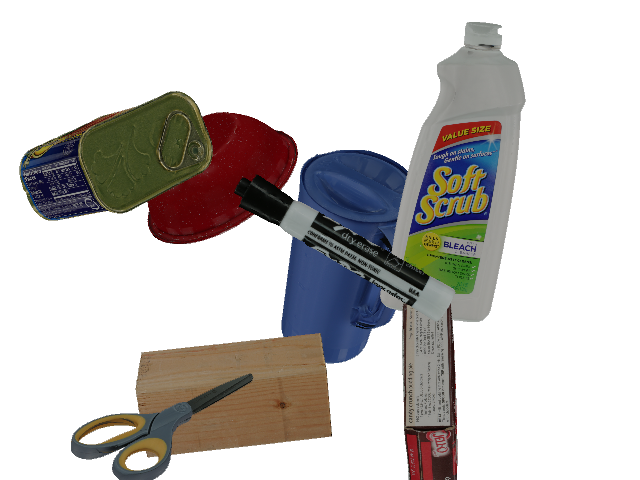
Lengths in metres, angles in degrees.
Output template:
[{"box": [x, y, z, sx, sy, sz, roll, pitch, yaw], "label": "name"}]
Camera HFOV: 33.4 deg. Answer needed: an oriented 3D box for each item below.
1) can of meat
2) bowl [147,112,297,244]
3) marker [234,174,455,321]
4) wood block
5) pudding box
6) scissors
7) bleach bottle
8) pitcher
[{"box": [-0.138, -0.054, 0.709, 0.084, 0.057, 0.101, -7, 20, 45], "label": "can of meat"}, {"box": [-0.105, -0.071, 0.999, 0.162, 0.055, 0.162, -22, 34, 15], "label": "bowl"}, {"box": [0.011, 0.003, 0.534, 0.121, 0.020, 0.020, 30, 0, 0], "label": "marker"}, {"box": [-0.096, 0.173, 1.198, 0.206, 0.091, 0.090, -6, 23, -2], "label": "wood block"}, {"box": [0.079, 0.112, 0.763, 0.039, 0.113, 0.090, -3, -42, 5], "label": "pudding box"}, {"box": [-0.124, 0.169, 0.967, 0.201, 0.016, 0.096, -11, 33, -33], "label": "scissors"}, {"box": [0.115, -0.060, 0.916, 0.103, 0.251, 0.068, 9, 18, 13], "label": "bleach bottle"}, {"box": [0.029, 0.031, 1.224, 0.145, 0.243, 0.149, 17, 39, 5], "label": "pitcher"}]
